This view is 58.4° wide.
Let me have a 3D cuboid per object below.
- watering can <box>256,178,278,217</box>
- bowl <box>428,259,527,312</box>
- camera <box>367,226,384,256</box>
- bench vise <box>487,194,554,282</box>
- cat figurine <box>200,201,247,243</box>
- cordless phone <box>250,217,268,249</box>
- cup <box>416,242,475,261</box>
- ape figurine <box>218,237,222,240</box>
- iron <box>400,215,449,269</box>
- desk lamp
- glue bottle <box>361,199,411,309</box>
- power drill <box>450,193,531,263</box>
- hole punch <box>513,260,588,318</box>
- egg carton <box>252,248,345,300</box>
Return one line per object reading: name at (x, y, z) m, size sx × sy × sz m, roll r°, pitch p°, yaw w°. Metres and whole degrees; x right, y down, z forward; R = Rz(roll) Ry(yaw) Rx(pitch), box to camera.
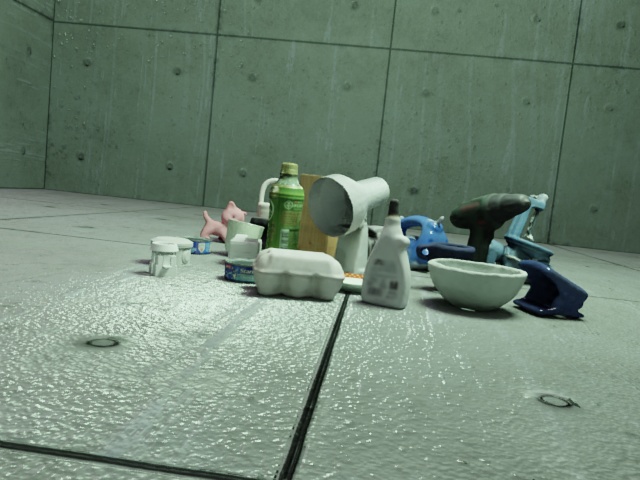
watering can at (-0.134, -0.085, 1.696) m, size 0.101 × 0.194 × 0.172 m, roll 3°, pitch 6°, yaw -30°
bowl at (0.265, 0.080, 0.983) m, size 0.167 × 0.075 × 0.167 m, roll 6°, pitch 5°, yaw 0°
camera at (0.113, 0.012, 1.422) m, size 0.137 × 0.101 × 0.142 m, roll 3°, pitch 6°, yaw -30°
bench vise at (0.471, -0.005, 1.363) m, size 0.208 × 0.220 × 0.121 m, roll 3°, pitch 6°, yaw -26°
cat figurine at (-0.265, -0.051, 1.588) m, size 0.128 × 0.118 × 0.067 m, roll 4°, pitch 5°, yaw -17°
cordless phone at (-0.118, -0.064, 1.525) m, size 0.147 × 0.185 × 0.094 m, roll 10°, pitch 7°, yaw 38°
cup at (0.244, 0.054, 1.134) m, size 0.118 × 0.095 × 0.091 m, roll 5°, pitch 5°, yaw -9°
ape figurine at (-0.259, -0.043, 1.653) m, size 0.076 × 0.092 × 0.078 m, roll 7°, pitch 5°, yaw 11°
iron at (0.239, -0.002, 1.498) m, size 0.119 × 0.141 × 0.257 m, roll 3°, pitch 6°, yaw -30°
desk lamp at (0.071, -0.027, 1.172) m, size 0.117 × 0.213 × 0.204 m, roll 10°, pitch 7°, yaw 41°
glue bottle at (0.113, 0.020, 0.923) m, size 0.078 × 0.173 × 0.037 m, roll 9°, pitch 6°, yaw 27°
power drill at (0.364, -0.001, 1.254) m, size 0.076 × 0.208 × 0.229 m, roll 4°, pitch 6°, yaw -24°
hole punch at (0.407, 0.084, 1.011) m, size 0.101 × 0.091 × 0.108 m, roll 5°, pitch 5°, yaw -11°
egg carton at (-0.037, 0.055, 0.943) m, size 0.150 × 0.069 × 0.107 m, roll 5°, pitch 5°, yaw -10°
